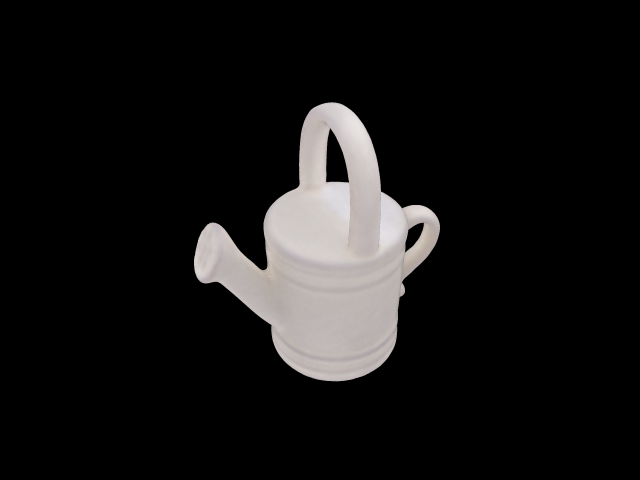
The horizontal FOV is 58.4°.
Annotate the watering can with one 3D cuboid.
[{"bbox_3d":[0.005,0.003,0.398,0.173,0.194,0.100,-30,47,-33],"label":"watering can"}]
